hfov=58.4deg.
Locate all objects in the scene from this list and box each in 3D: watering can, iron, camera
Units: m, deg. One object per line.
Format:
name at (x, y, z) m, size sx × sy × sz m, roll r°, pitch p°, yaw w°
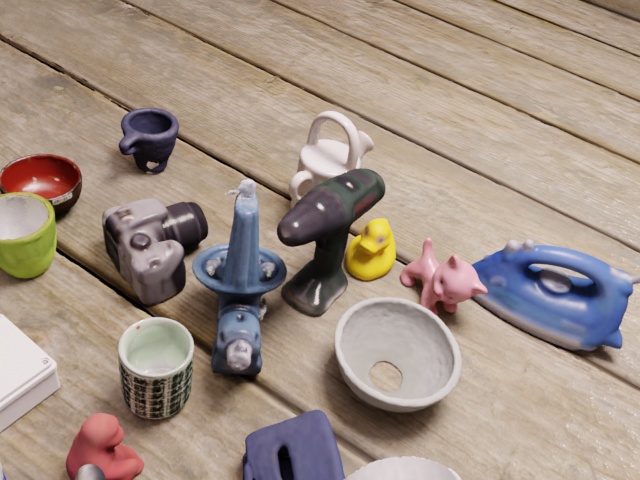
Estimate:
watering can at (0.018, -0.125, 0.931) m, size 0.101 × 0.194 × 0.173 m, roll 22°, pitch 44°, yaw 9°
iron at (0.346, 0.060, 0.863) m, size 0.258 × 0.141 × 0.119 m, roll 21°, pitch 44°, yaw 7°
camera at (-0.223, -0.005, 0.813) m, size 0.137 × 0.101 × 0.142 m, roll -23°, pitch 54°, yaw -33°

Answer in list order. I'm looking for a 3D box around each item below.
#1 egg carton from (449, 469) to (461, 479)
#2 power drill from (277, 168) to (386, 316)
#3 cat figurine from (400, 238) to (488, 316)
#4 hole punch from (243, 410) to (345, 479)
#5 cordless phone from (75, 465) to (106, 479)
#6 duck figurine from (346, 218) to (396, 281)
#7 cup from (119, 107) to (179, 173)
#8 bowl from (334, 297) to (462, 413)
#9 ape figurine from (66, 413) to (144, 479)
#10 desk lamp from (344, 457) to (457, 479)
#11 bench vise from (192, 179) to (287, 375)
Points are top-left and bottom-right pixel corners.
egg carton at (0.143, 0.318, 0.598) m, size 0.107 × 0.069 × 0.150 m, roll 18°, pitch 43°, yaw 5°
power drill at (0.007, 0.003, 0.787) m, size 0.075 × 0.208 × 0.230 m, roll 30°, pitch 46°, yaw 17°
cat figurine at (0.184, 0.052, 0.847) m, size 0.067 × 0.118 × 0.127 m, roll -11°, pitch 49°, yaw -24°
hole punch at (-0.031, 0.249, 0.609) m, size 0.101 × 0.091 × 0.108 m, roll -4°, pitch 46°, yaw -18°
cordless phone at (-0.197, 0.279, 0.466) m, size 0.094 × 0.185 × 0.147 m, roll 0°, pitch 45°, yaw -14°
duck figurine at (0.087, 0.002, 0.897) m, size 0.077 × 0.086 × 0.105 m, roll 29°, pitch 45°, yaw 16°
cup at (-0.289, -0.153, 0.954) m, size 0.091 × 0.095 × 0.118 m, roll 24°, pitch 44°, yaw 11°
bowl at (0.093, 0.159, 0.745) m, size 0.167 × 0.075 × 0.167 m, roll 7°, pitch 44°, yaw -7°
ape figurine at (-0.225, 0.214, 0.594) m, size 0.076 × 0.092 × 0.077 m, roll -9°, pitch 48°, yaw -22°
desk lamp at (0.061, 0.318, 0.472) m, size 0.118 × 0.213 × 0.203 m, roll 7°, pitch 44°, yaw -7°
bench vise at (-0.086, 0.049, 0.706) m, size 0.122 × 0.220 × 0.207 m, roll -10°, pitch 48°, yaw -23°
